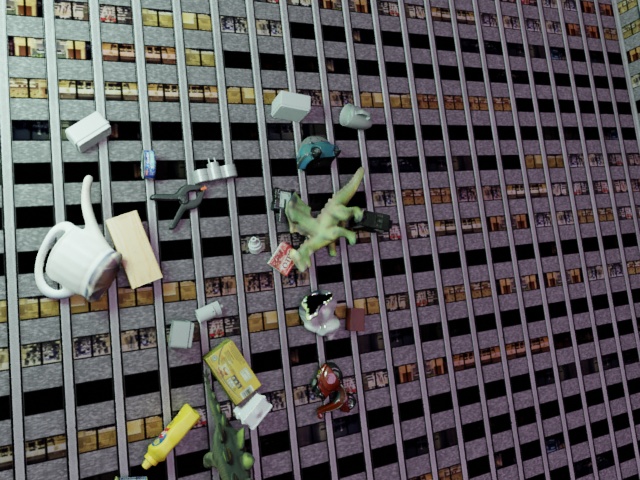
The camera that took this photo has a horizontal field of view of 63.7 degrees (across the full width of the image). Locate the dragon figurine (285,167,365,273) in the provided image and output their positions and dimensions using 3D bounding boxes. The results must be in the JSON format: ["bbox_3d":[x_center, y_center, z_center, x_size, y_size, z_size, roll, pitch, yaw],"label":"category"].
[{"bbox_3d":[0.005,-0.085,1.697,0.241,0.121,0.415,20,75,-25],"label":"dragon figurine"}]

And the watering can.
[{"bbox_3d":[-0.635,0.018,1.394,0.225,0.104,0.347,29,93,5],"label":"watering can"}]

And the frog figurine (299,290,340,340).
[{"bbox_3d":[0.008,0.245,1.686,0.140,0.123,0.156,-58,141,-27],"label":"frog figurine"}]
